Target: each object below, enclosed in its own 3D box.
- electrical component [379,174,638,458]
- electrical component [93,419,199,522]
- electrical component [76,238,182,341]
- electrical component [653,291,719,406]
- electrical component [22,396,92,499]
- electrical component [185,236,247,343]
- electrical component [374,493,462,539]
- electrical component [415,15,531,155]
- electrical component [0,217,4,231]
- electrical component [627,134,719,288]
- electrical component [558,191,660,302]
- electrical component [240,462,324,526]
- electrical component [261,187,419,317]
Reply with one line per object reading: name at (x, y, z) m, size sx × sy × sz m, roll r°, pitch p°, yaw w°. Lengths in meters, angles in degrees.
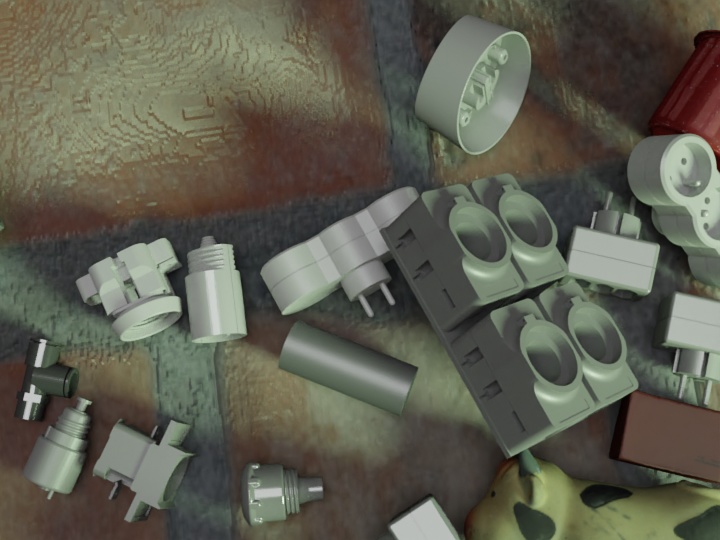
electrical component at (0.110, 0.025, 0.775) m, size 0.105 × 0.060 × 0.186 m, roll -16°, pitch 71°, yaw -42°
electrical component at (-0.165, 0.148, 0.823) m, size 0.064 × 0.042 × 0.081 m, roll 24°, pitch 82°, yaw 9°
electrical component at (-0.174, 0.019, 0.840) m, size 0.078 × 0.058 × 0.057 m, roll -26°, pitch 77°, yaw -1°
electrical component at (0.257, 0.063, 0.808) m, size 0.066 × 0.047 × 0.076 m, roll 13°, pitch 81°, yaw 6°
electrical component at (-0.229, 0.136, 0.830) m, size 0.040 × 0.040 × 0.078 m, roll 22°, pitch 82°, yaw 7°
electrical component at (-0.115, 0.014, 0.843) m, size 0.043 × 0.043 × 0.081 m, roll -8°, pitch 80°, yaw 2°
electrical component at (0.033, 0.203, 0.779) m, size 0.076 × 0.083 × 0.047 m, roll -33°, pitch 79°, yaw -2°
electrical component at (0.088, -0.145, 0.834) m, size 0.064 × 0.099 × 0.099 m, roll 30°, pitch 83°, yaw 15°
electrical component at (-0.322, -0.065, 0.841) m, size 0.060 × 0.108 × 0.108 m, roll -34°, pitch 79°, yaw -9°
electrical component at (0.247, -0.043, 0.815) m, size 0.052 × 0.074 × 0.138 m, roll -47°, pitch 111°, yaw -15°
electrical component at (0.194, -0.022, 0.827) m, size 0.066 × 0.047 × 0.076 m, roll 13°, pitch 81°, yaw 6°
electrical component at (-0.059, 0.167, 0.813) m, size 0.062 × 0.048 × 0.048 m, roll -4°, pitch 80°, yaw -4°
electrical component at (0.000, 0.000, 0.834) m, size 0.138 × 0.052 × 0.073 m, roll -29°, pitch 79°, yaw -2°
